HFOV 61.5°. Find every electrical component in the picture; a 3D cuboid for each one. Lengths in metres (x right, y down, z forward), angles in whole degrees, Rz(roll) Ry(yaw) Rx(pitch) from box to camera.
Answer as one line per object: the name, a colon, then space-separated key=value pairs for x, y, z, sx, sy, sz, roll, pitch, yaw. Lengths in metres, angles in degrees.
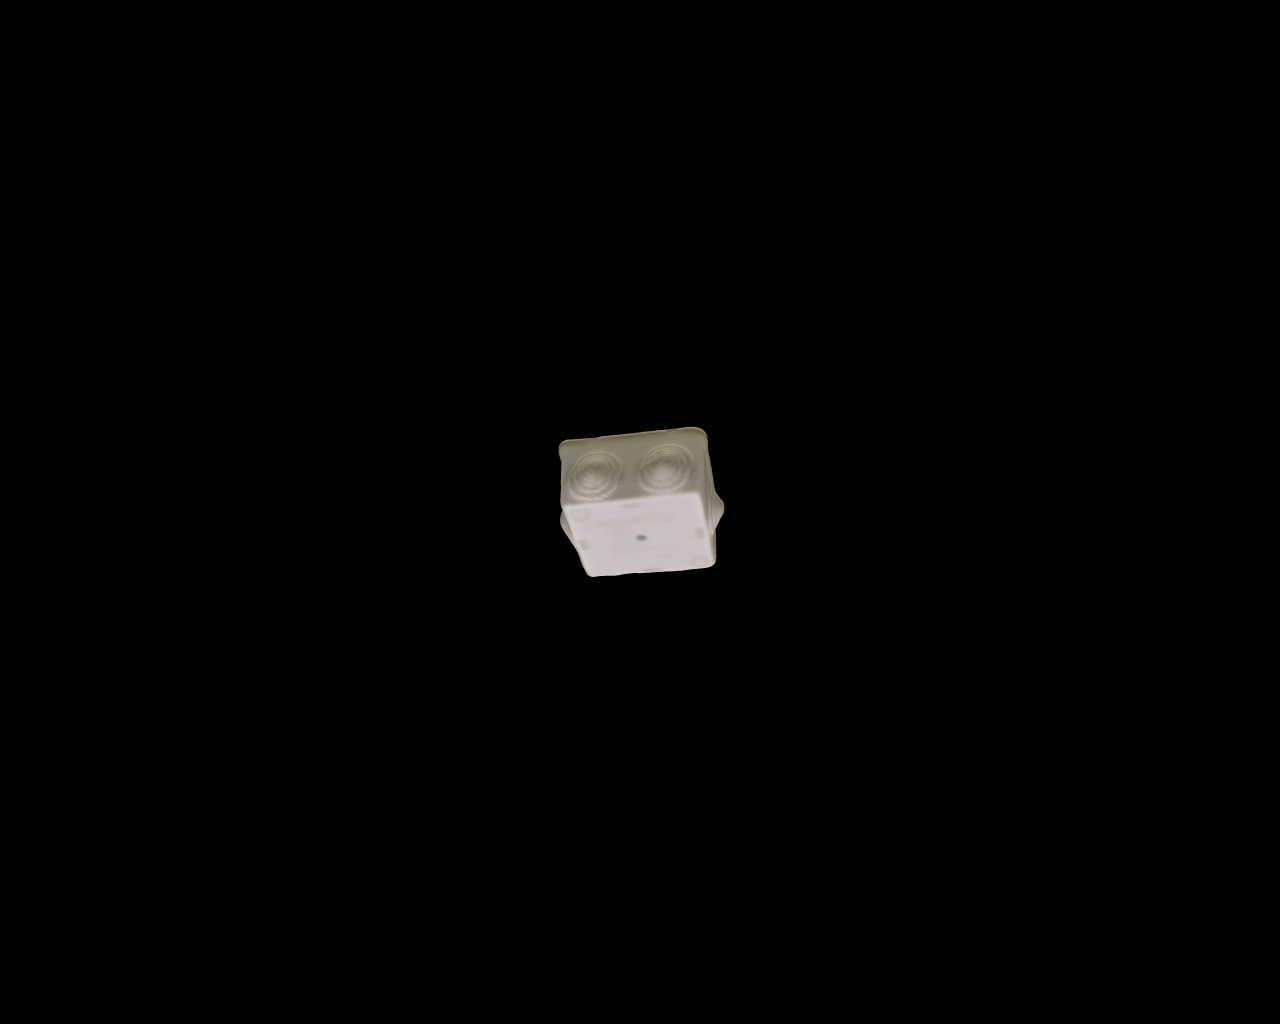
electrical component: x=0.001 y=-0.003 z=0.650 sx=0.100 sy=0.048 sz=0.099 roll=-5 pitch=-35 yaw=7
